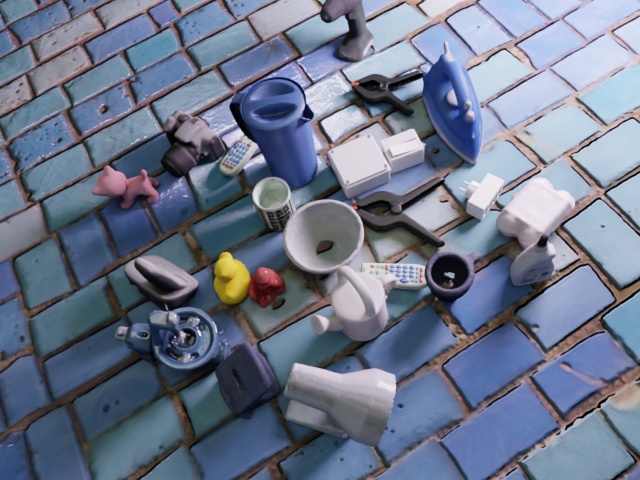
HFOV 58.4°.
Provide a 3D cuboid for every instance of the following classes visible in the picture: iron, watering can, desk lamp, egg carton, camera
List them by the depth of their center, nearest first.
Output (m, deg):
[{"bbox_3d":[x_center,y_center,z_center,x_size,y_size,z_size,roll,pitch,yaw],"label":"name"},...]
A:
[{"bbox_3d":[0.028,0.272,0.965,0.202,0.214,0.118,11,66,15],"label":"desk lamp"},{"bbox_3d":[0.065,0.116,1.050,0.100,0.194,0.173,28,71,21],"label":"watering can"},{"bbox_3d":[0.430,-0.054,1.149,0.107,0.069,0.150,37,74,24],"label":"egg carton"},{"bbox_3d":[0.305,-0.306,1.257,0.118,0.142,0.258,-15,62,2],"label":"iron"},{"bbox_3d":[-0.320,-0.224,1.339,0.142,0.101,0.137,33,72,22],"label":"camera"}]

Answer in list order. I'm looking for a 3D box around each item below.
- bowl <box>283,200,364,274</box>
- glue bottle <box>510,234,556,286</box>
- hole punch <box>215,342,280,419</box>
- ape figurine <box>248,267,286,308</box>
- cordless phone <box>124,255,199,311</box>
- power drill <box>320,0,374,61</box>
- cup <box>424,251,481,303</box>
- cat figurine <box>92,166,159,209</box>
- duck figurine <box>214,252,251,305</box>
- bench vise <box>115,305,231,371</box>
[{"bbox_3d":[0.011,0.004,1.184,0.167,0.075,0.167,-4,63,7],"label":"bowl"},{"bbox_3d":[0.398,0.032,1.051,0.078,0.173,0.037,-13,62,3],"label":"glue bottle"},{"bbox_3d":[-0.140,0.263,1.067,0.101,0.091,0.108,-32,63,-8],"label":"hole punch"},{"bbox_3d":[-0.111,0.085,1.152,0.077,0.092,0.076,-5,62,7],"label":"ape figurine"},{"bbox_3d":[-0.337,0.062,1.148,0.147,0.185,0.094,27,70,21],"label":"cordless phone"},{"bbox_3d":[0.074,-0.540,1.376,0.075,0.209,0.230,19,68,18],"label":"power drill"},{"bbox_3d":[0.256,0.073,1.098,0.118,0.095,0.091,-34,63,-9],"label":"cup"},{"bbox_3d":[-0.445,-0.128,1.301,0.127,0.118,0.067,-15,62,2],"label":"cat figurine"},{"bbox_3d":[-0.188,0.075,1.173,0.077,0.086,0.104,-10,62,4],"label":"duck figurine"},{"bbox_3d":[-0.290,0.185,1.058,0.207,0.220,0.121,-13,62,3],"label":"bench vise"}]
